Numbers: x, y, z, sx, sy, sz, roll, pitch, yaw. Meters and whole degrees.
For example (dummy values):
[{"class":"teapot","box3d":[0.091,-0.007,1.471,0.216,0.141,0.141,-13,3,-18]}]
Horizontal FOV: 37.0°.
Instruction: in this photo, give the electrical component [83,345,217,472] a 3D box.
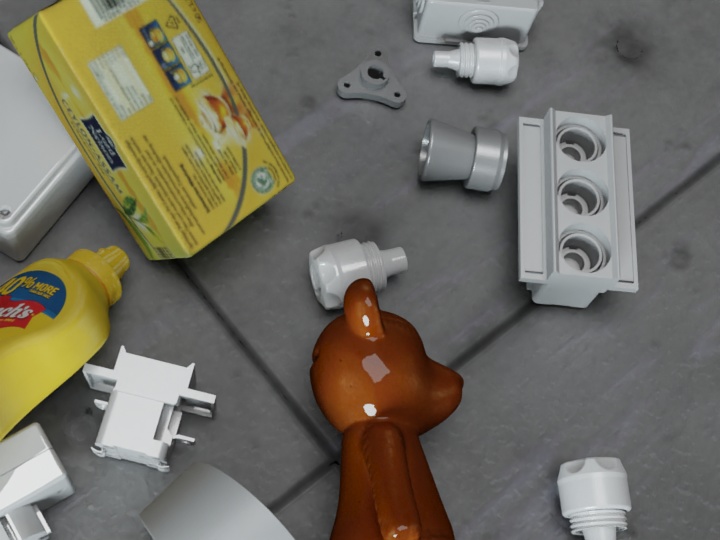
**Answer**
[{"class":"electrical component","box3d":[-0.131,0.086,0.656,0.081,0.042,0.063,14,67,-1]}]

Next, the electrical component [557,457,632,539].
[{"class":"electrical component","box3d":[0.147,0.149,0.666,0.043,0.043,0.062,-1,68,-8]}]

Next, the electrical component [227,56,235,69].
[{"class":"electrical component","box3d":[-0.100,-0.123,0.752,0.040,0.040,0.046,-27,79,-18]}]

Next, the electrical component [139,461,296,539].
[{"class":"electrical component","box3d":[-0.076,0.156,0.602,0.064,0.099,0.099,-37,76,-14]}]

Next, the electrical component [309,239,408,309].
[{"class":"electrical component","box3d":[0.000,0.000,0.710,0.062,0.043,0.043,-14,69,-15]}]

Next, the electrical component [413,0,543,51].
[{"class":"electrical component","box3d":[0.087,-0.219,0.814,0.100,0.048,0.099,3,66,-6]}]

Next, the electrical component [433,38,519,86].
[{"class":"electrical component","box3d":[0.085,-0.154,0.793,0.061,0.035,0.035,2,67,-5]}]

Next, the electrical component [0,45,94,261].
[{"class":"electrical component","box3d":[-0.236,-0.081,0.705,0.109,0.056,0.108,31,66,6]}]

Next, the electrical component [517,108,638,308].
[{"class":"electrical component","box3d":[0.144,-0.040,0.736,0.079,0.063,0.121,6,66,-5]}]

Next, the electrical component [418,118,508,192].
[{"class":"electrical component","box3d":[0.072,-0.080,0.754,0.055,0.045,0.045,9,66,-5]}]

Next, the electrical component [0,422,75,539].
[{"class":"electrical component","box3d":[-0.203,0.144,0.617,0.083,0.047,0.075,-29,73,-18]}]
